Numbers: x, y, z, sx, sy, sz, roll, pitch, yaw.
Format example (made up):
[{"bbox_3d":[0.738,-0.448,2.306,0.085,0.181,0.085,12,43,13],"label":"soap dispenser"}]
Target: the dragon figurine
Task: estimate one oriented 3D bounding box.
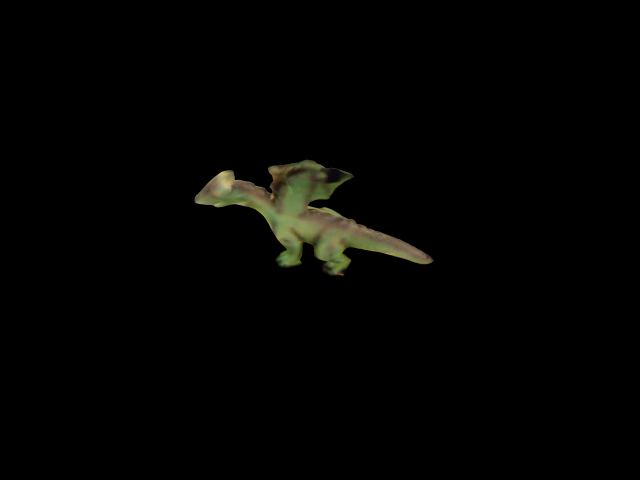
[{"bbox_3d":[0.003,-0.043,0.850,0.410,0.124,0.238,6,-25,3],"label":"dragon figurine"}]
